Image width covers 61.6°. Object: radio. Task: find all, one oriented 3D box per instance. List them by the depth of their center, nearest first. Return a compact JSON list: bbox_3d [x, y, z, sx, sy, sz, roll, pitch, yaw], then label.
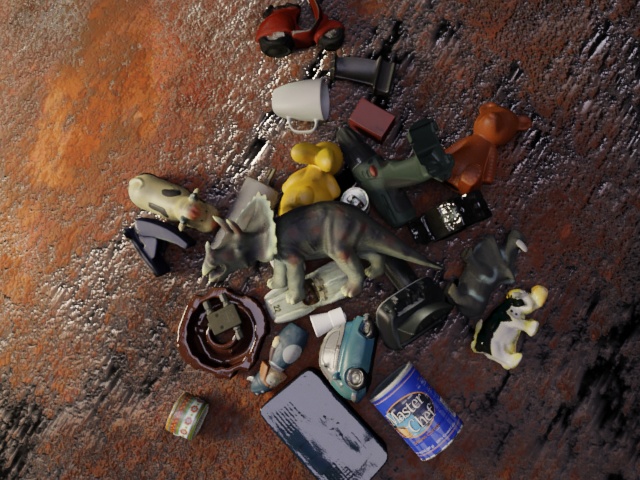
[{"bbox_3d":[0.011,0.352,0.990,0.131,0.073,0.229,-44,84,-3],"label":"radio"}]

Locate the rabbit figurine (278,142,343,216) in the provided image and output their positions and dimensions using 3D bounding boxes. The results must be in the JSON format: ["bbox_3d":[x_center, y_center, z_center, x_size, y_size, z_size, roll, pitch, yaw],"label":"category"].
[{"bbox_3d":[-0.011,-0.122,1.028,0.122,0.162,0.173,18,66,18],"label":"rabbit figurine"}]

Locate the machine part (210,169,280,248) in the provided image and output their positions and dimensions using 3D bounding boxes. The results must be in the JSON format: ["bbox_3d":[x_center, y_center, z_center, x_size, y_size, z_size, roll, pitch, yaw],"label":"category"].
[{"bbox_3d":[-0.148,-0.033,1.049,0.079,0.079,0.243,26,86,7],"label":"machine part"}]

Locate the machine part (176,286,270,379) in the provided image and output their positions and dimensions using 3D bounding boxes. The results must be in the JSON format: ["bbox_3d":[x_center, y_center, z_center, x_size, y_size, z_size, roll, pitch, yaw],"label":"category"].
[{"bbox_3d":[-0.185,0.176,1.035,0.179,0.056,0.179,-1,83,5],"label":"machine part"}]

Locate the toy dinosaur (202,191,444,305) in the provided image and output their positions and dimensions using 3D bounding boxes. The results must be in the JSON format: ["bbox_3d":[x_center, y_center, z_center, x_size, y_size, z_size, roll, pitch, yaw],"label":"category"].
[{"bbox_3d":[0.004,-0.002,0.930,0.405,0.131,0.192,-11,113,-4],"label":"toy dinosaur"}]

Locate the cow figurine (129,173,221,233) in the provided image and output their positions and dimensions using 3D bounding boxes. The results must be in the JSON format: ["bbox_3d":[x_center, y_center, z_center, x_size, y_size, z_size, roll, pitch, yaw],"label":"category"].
[{"bbox_3d":[-0.280,-0.072,1.038,0.195,0.127,0.085,24,88,9],"label":"cow figurine"}]

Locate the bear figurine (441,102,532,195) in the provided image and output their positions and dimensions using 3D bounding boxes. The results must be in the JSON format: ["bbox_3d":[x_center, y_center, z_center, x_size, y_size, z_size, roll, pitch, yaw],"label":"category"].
[{"bbox_3d":[0.303,-0.183,1.012,0.120,0.131,0.196,38,93,26],"label":"bear figurine"}]

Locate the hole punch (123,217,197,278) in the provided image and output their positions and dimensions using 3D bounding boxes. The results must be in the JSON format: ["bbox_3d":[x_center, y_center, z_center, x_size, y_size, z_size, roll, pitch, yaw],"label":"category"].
[{"bbox_3d":[-0.305,-0.001,1.032,0.092,0.142,0.115,-38,95,0],"label":"hole punch"}]

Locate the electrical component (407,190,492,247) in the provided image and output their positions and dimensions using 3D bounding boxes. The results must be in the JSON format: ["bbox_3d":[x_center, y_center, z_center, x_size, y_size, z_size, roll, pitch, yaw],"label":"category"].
[{"bbox_3d":[0.245,-0.041,0.994,0.115,0.134,0.058,-28,81,44],"label":"electrical component"}]

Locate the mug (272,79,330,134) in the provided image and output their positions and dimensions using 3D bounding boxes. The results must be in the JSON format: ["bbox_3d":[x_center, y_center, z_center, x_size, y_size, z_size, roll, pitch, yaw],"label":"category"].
[{"bbox_3d":[-0.040,-0.265,1.076,0.107,0.081,0.109,2,89,16],"label":"mug"}]

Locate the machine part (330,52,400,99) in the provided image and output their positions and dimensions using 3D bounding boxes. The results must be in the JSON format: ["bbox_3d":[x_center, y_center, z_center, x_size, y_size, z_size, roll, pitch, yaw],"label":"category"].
[{"bbox_3d":[0.087,-0.338,1.092,0.139,0.039,0.084,15,89,4],"label":"machine part"}]

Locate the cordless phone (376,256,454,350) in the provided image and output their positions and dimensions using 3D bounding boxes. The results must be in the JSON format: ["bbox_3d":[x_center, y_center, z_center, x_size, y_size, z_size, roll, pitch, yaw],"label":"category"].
[{"bbox_3d":[0.141,0.095,0.997,0.146,0.088,0.184,-27,71,-27],"label":"cordless phone"}]

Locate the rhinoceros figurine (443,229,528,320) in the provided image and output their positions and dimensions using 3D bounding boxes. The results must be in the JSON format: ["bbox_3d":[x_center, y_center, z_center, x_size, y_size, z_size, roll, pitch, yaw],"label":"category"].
[{"bbox_3d":[0.314,0.058,1.006,0.112,0.073,0.190,34,86,9],"label":"rhinoceros figurine"}]

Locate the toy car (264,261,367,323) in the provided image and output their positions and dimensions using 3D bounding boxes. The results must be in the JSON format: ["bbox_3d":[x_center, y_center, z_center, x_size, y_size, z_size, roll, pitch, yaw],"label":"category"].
[{"bbox_3d":[-0.008,0.096,1.032,0.202,0.056,0.073,-24,81,1],"label":"toy car"}]

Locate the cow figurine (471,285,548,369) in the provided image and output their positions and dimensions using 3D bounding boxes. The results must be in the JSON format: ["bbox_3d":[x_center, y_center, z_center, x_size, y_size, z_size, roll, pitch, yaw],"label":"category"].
[{"bbox_3d":[0.351,0.147,0.997,0.098,0.068,0.167,27,84,13],"label":"cow figurine"}]

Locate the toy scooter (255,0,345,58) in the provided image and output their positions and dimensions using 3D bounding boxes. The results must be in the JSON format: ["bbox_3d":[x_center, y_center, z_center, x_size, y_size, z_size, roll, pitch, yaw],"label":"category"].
[{"bbox_3d":[-0.043,-0.448,1.097,0.184,0.075,0.135,-5,83,0],"label":"toy scooter"}]

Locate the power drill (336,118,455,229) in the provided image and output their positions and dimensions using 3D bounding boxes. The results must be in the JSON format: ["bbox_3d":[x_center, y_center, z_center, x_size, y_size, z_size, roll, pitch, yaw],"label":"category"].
[{"bbox_3d":[0.133,-0.144,0.988,0.086,0.207,0.232,-27,89,-39],"label":"power drill"}]

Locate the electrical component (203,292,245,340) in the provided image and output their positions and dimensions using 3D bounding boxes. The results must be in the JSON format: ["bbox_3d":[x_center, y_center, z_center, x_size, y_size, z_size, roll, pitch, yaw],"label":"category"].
[{"bbox_3d":[-0.178,0.148,0.998,0.063,0.021,0.094,-27,82,3],"label":"electrical component"}]

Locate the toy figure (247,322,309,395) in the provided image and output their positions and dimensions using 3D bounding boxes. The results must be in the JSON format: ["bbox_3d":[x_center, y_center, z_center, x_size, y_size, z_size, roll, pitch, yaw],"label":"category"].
[{"bbox_3d":[-0.079,0.229,1.017,0.064,0.058,0.154,33,85,-2],"label":"toy figure"}]

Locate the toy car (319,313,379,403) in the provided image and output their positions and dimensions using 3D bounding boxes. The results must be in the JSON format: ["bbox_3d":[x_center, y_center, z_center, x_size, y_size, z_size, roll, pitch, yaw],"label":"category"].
[{"bbox_3d":[0.050,0.212,0.988,0.103,0.109,0.161,8,78,12],"label":"toy car"}]
